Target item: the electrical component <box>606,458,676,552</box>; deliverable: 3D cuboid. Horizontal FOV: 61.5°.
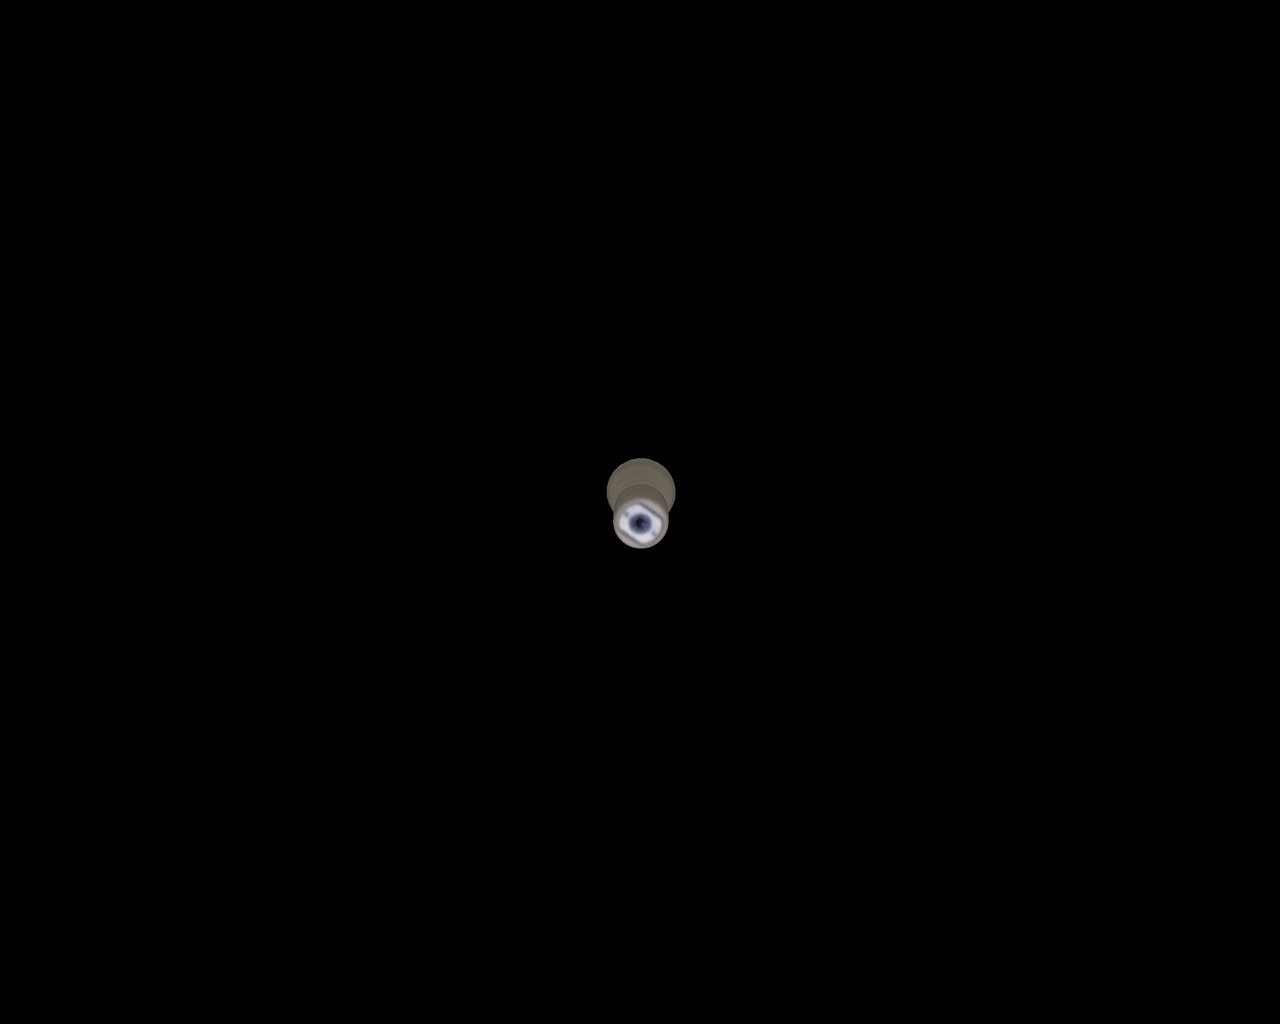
[{"bbox_3d":[0.001,-0.003,0.650,0.044,0.044,0.065,0,20,0],"label":"electrical component"}]
